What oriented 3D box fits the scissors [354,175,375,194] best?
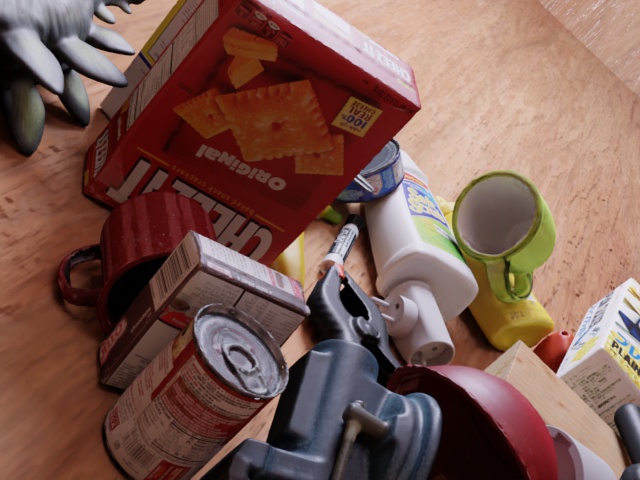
[{"bbox_3d":[-0.035,-0.112,1.034,0.096,0.016,0.202,-4,47,-46],"label":"scissors"}]

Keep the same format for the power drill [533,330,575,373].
[{"bbox_3d":[0.256,0.175,1.049,0.184,0.057,0.187,38,29,-20],"label":"power drill"}]

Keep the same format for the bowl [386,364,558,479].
[{"bbox_3d":[0.118,0.150,0.768,0.055,0.162,0.162,-28,70,-27],"label":"bowl"}]

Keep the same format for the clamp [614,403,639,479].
[{"bbox_3d":[0.283,0.215,0.828,0.164,0.036,0.209,47,19,9],"label":"clamp"}]

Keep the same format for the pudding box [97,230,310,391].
[{"bbox_3d":[-0.075,0.059,0.685,0.089,0.114,0.039,27,27,-32],"label":"pudding box"}]

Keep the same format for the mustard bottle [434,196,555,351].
[{"bbox_3d":[0.169,0.028,1.140,0.096,0.058,0.192,9,43,-48],"label":"mustard bottle"}]

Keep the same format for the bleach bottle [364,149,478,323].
[{"bbox_3d":[0.084,-0.028,1.101,0.102,0.068,0.251,29,27,-30],"label":"bleach bottle"}]

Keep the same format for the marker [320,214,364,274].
[{"bbox_3d":[0.023,0.003,1.014,0.020,0.020,0.121,41,26,-5],"label":"marker"}]

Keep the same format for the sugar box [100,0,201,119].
[{"bbox_3d":[-0.097,-0.141,0.878,0.093,0.176,0.048,51,29,13],"label":"sugar box"}]

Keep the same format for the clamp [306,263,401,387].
[{"bbox_3d":[0.025,0.085,0.874,0.120,0.039,0.171,23,28,-47],"label":"clamp"}]

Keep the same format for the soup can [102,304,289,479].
[{"bbox_3d":[-0.076,0.096,0.640,0.068,0.102,0.068,33,28,-20],"label":"soup can"}]

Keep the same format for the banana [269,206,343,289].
[{"bbox_3d":[-0.019,-0.012,0.956,0.069,0.037,0.197,40,26,-5],"label":"banana"}]

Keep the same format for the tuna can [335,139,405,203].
[{"bbox_3d":[0.042,-0.072,1.080,0.086,0.086,0.034,-86,164,-57],"label":"tuna can"}]

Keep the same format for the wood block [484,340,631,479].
[{"bbox_3d":[0.206,0.199,0.902,0.206,0.091,0.090,45,26,1],"label":"wood block"}]

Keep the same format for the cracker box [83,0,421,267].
[{"bbox_3d":[-0.054,-0.084,0.811,0.164,0.214,0.072,30,31,-25],"label":"cracker box"}]

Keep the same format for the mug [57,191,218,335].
[{"bbox_3d":[-0.119,0.022,0.724,0.117,0.093,0.081,-6,38,-11],"label":"mug"}]
